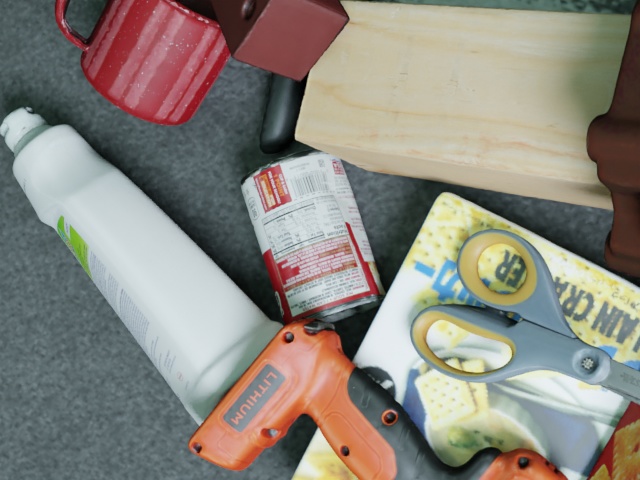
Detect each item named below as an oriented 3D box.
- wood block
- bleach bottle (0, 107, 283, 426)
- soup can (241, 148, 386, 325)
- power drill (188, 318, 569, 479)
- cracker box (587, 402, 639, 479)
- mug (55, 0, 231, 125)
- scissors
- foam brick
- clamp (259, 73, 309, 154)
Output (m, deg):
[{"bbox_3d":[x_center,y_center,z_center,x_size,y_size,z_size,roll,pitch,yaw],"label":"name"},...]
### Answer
[{"bbox_3d":[0.102,-0.077,0.606,0.206,0.090,0.090,12,88,34],"label":"wood block"},{"bbox_3d":[-0.126,0.004,0.697,0.068,0.103,0.251,-35,74,-26],"label":"bleach bottle"},{"bbox_3d":[-0.004,0.001,0.675,0.068,0.068,0.102,-21,81,15],"label":"soup can"},{"bbox_3d":[0.018,0.150,0.597,0.188,0.057,0.184,40,95,13],"label":"power drill"},{"bbox_3d":[0.225,0.157,0.563,0.164,0.072,0.214,27,97,-10],"label":"cracker box"},{"bbox_3d":[-0.108,-0.130,0.665,0.082,0.117,0.093,-55,33,26],"label":"mug"},{"bbox_3d":[0.138,0.045,0.553,0.202,0.016,0.096,5,77,37],"label":"scissors"},{"bbox_3d":[-0.028,-0.141,0.621,0.053,0.051,0.078,-49,45,30],"label":"foam brick"},{"bbox_3d":[-0.009,-0.170,0.701,0.210,0.036,0.164,-35,79,16],"label":"clamp"}]
